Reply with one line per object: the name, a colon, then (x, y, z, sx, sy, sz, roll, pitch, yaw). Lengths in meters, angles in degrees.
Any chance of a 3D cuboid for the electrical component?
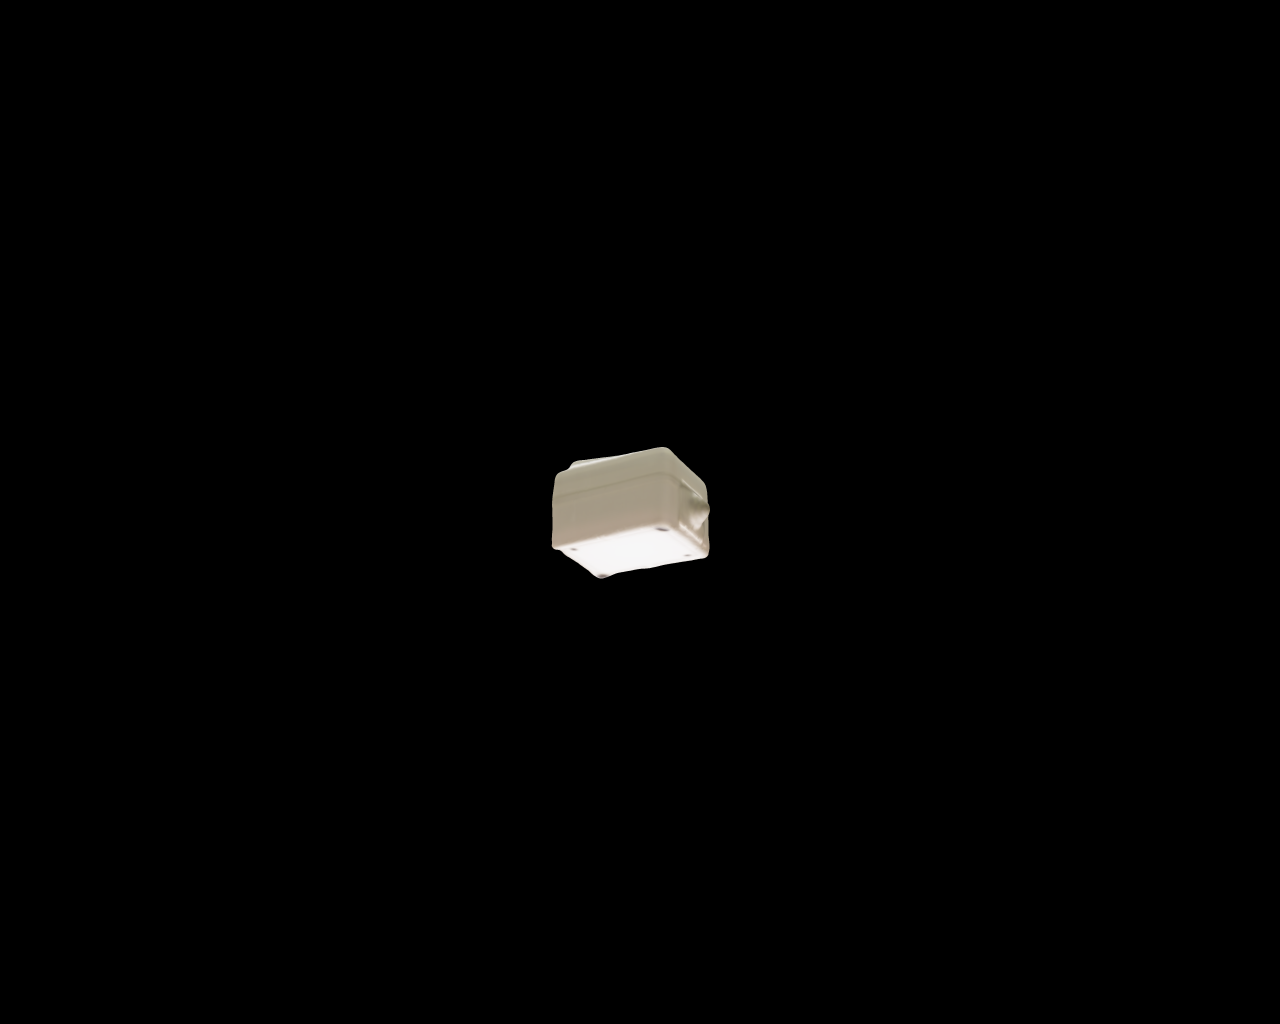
electrical component: (0.001, -0.003, 0.650, 0.096, 0.061, 0.061, -12, -27, 25)
